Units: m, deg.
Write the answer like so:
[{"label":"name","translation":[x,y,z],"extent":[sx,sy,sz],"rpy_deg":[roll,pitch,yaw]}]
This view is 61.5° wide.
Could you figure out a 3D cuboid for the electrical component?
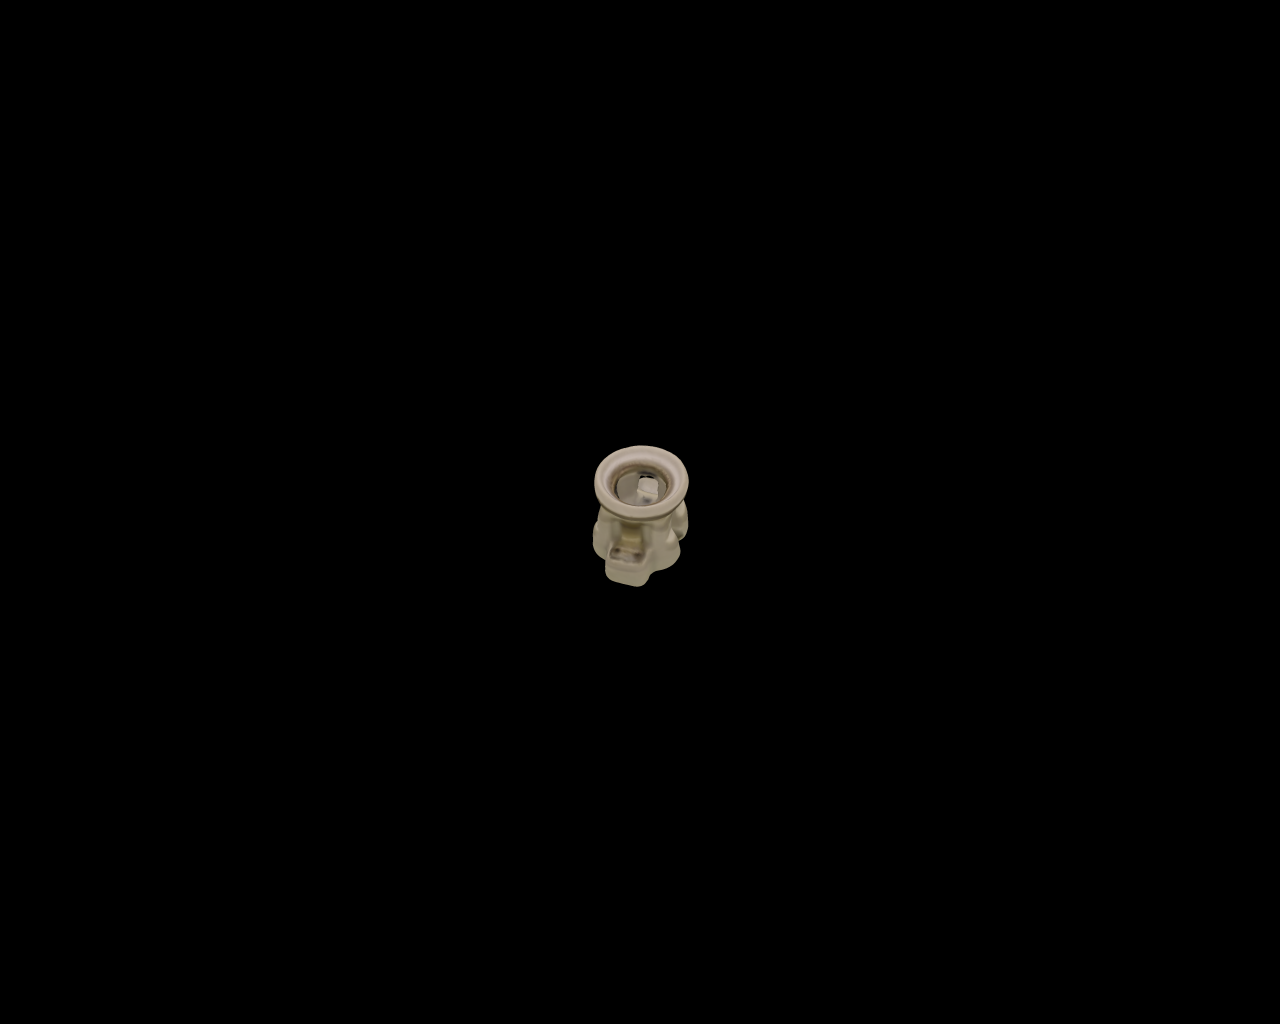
[{"label":"electrical component","translation":[0.001,-0.003,0.650],"extent":[0.058,0.056,0.078],"rpy_deg":[11,47,11]}]
